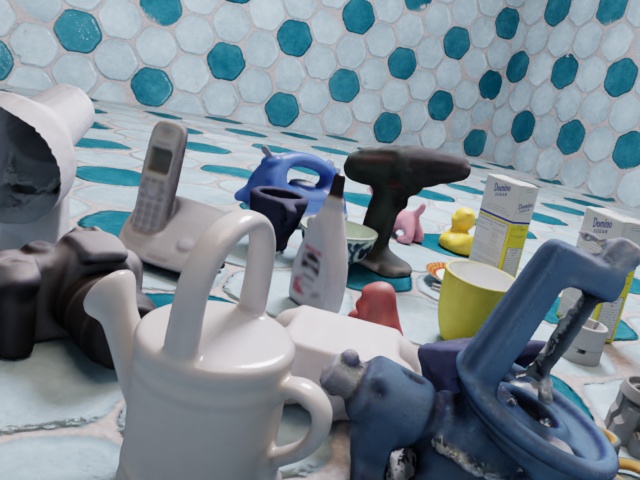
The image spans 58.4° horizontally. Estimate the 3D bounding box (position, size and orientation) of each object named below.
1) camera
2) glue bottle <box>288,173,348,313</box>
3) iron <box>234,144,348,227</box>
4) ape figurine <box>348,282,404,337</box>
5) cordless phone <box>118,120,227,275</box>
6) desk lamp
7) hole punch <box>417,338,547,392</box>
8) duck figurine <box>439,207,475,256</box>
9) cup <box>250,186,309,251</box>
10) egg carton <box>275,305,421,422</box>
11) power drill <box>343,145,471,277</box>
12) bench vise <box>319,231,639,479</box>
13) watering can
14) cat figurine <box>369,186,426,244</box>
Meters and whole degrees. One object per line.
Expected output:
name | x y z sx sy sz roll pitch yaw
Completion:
camera | -0.210 0.051 0.506 0.144 0.101 0.136 -3 22 -42
glue bottle | 0.006 0.003 0.699 0.037 0.173 0.077 -4 22 -43
iron | -0.029 -0.106 1.109 0.259 0.141 0.118 -3 21 -42
ape figurine | 0.055 0.086 0.595 0.076 0.092 0.078 15 16 13
cordless phone | -0.176 -0.053 0.736 0.147 0.185 0.094 16 16 16
desk lamp | -0.297 -0.055 0.603 0.118 0.213 0.203 11 16 -3
hole punch | 0.153 0.120 0.550 0.109 0.091 0.100 2 18 -31
duck figurine | 0.285 -0.021 1.146 0.077 0.086 0.104 9 16 -11
cup | -0.066 -0.025 0.887 0.092 0.095 0.117 5 17 -23
egg carton | 0.016 0.114 0.512 0.150 0.069 0.107 13 16 5
power drill | 0.121 -0.053 0.911 0.076 0.208 0.228 -4 22 -44
bench vise | 0.113 0.094 0.374 0.208 0.220 0.121 7 16 -15
watering can | -0.074 0.073 0.359 0.173 0.194 0.101 12 16 0
cat figurine | 0.155 -0.065 1.145 0.127 0.118 0.067 24 20 36
